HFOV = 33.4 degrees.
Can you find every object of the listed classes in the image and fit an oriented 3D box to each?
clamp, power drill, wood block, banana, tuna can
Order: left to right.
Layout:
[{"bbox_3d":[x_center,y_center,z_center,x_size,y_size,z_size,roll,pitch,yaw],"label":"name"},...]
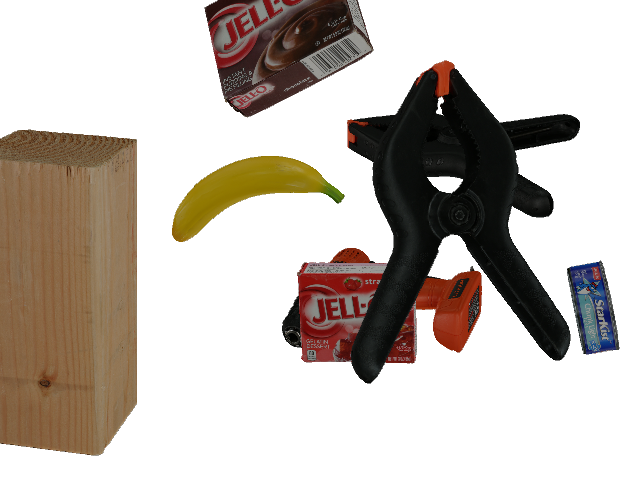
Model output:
[{"bbox_3d":[-0.184,0.034,0.750,0.091,0.206,0.090,6,18,7],"label":"wood block"},{"bbox_3d":[-0.077,-0.044,1.051,0.198,0.069,0.037,-12,20,28],"label":"banana"},{"bbox_3d":[0.069,0.069,1.143,0.188,0.057,0.184,9,30,21],"label":"power drill"},{"bbox_3d":[0.060,-0.005,0.568,0.120,0.171,0.039,-14,-1,-17],"label":"clamp"},{"bbox_3d":[0.128,-0.086,0.964,0.210,0.036,0.164,14,35,23],"label":"clamp"},{"bbox_3d":[0.257,0.064,1.009,0.034,0.086,0.086,-11,-2,12],"label":"tuna can"}]

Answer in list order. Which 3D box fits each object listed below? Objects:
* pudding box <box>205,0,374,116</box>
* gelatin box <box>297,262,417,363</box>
[{"bbox_3d":[-0.025,-0.155,0.784,0.114,0.090,0.039,-24,-29,17],"label":"pudding box"},{"bbox_3d":[0.028,0.055,0.816,0.089,0.073,0.030,0,17,9],"label":"gelatin box"}]
